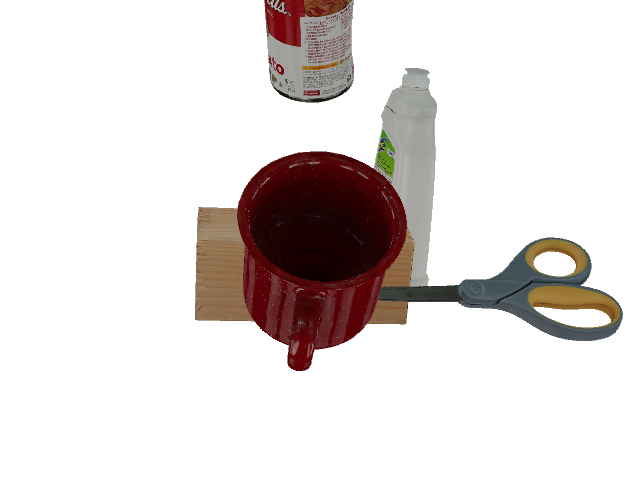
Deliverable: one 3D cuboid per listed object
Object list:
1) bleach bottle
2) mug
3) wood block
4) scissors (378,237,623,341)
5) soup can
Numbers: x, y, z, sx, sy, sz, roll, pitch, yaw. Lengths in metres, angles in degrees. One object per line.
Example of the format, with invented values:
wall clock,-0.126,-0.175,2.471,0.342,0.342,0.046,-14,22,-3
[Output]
bleach bottle,0.098,-0.073,1.242,0.068,0.251,0.103,-2,23,-22
mug,-0.004,0.020,0.605,0.093,0.117,0.081,7,-35,-2
wood block,-0.020,0.025,1.055,0.206,0.091,0.090,2,20,-6
scissors,0.115,0.024,0.758,0.201,0.096,0.016,12,-43,-2
soup can,-0.007,-0.163,0.796,0.068,0.102,0.068,-1,44,1
